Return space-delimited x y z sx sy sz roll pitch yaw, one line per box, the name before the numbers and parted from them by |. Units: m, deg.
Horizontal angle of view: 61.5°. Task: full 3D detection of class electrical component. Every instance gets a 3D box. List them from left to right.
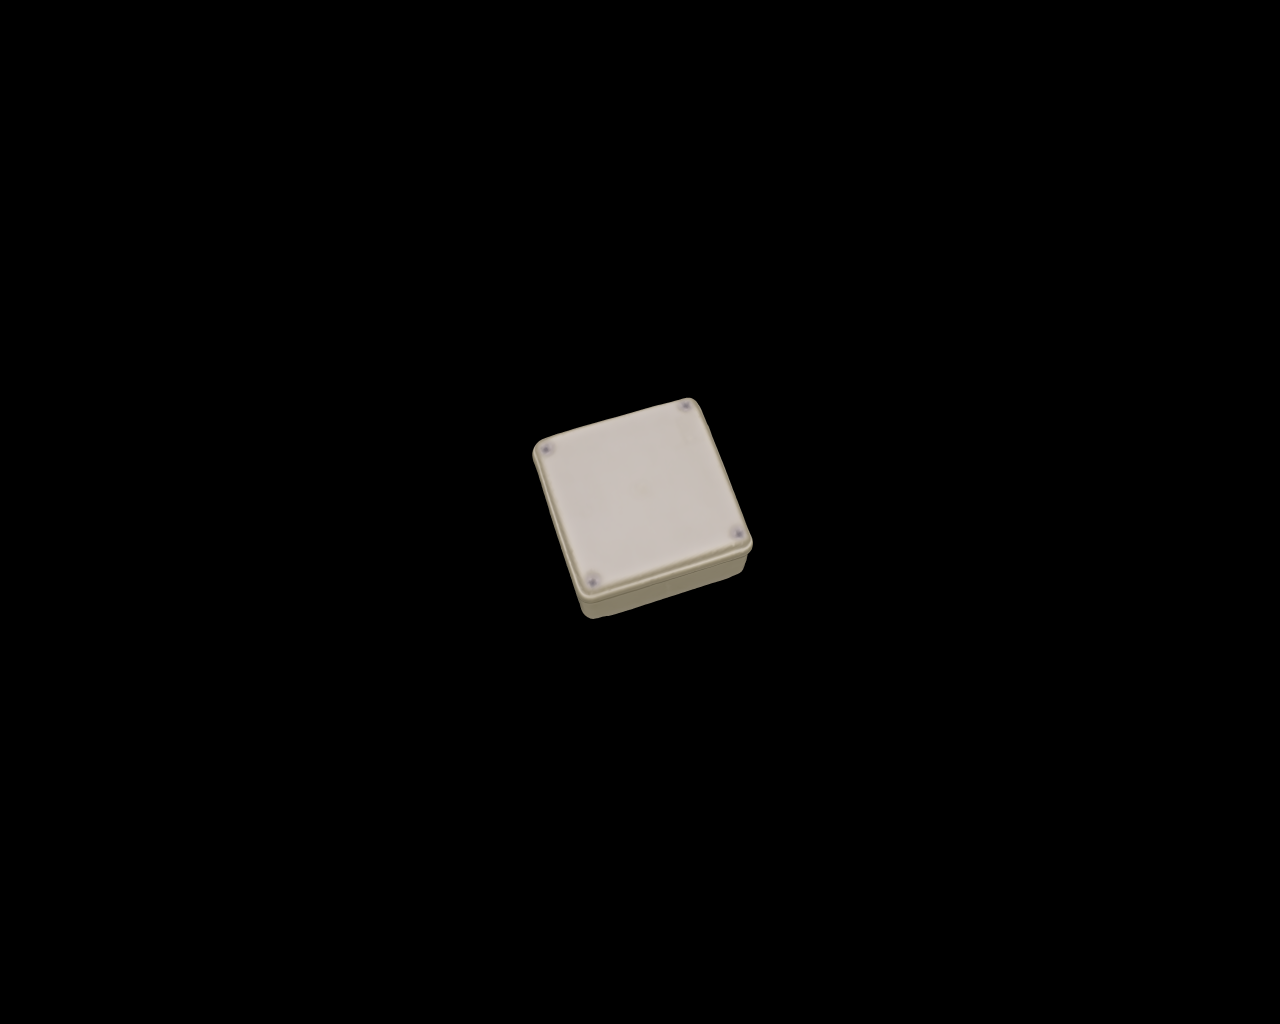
electrical component | 0.001 -0.003 0.650 0.109 0.109 0.056 -17 -22 -7
